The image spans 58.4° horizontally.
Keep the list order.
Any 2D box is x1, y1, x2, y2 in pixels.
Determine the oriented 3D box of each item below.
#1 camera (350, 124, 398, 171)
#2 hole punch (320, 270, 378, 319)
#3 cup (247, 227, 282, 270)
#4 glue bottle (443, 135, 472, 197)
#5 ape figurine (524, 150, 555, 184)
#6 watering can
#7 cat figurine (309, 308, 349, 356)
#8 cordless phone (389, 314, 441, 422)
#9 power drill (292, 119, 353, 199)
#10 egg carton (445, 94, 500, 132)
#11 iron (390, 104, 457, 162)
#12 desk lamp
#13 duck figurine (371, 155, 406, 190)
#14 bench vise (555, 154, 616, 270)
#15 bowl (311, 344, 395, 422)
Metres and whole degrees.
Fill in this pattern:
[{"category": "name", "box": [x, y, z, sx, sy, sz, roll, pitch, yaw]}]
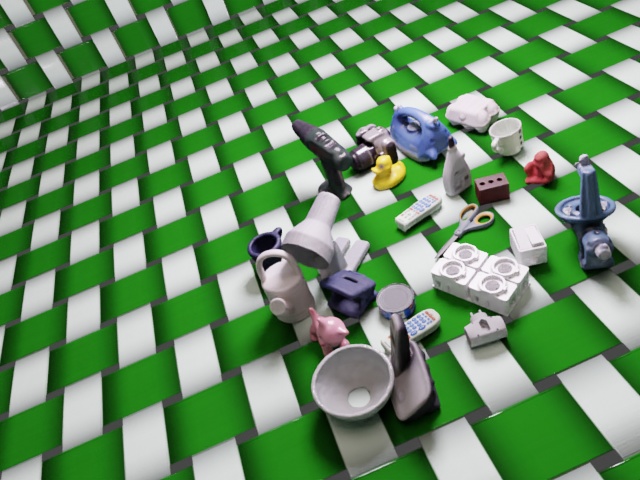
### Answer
[{"category": "camera", "box": [0.141, -0.277, 1.704, 0.137, 0.101, 0.142, -31, 42, -12]}, {"category": "hole punch", "box": [0.067, 0.110, 1.328, 0.108, 0.091, 0.101, 20, 55, 37]}, {"category": "cup", "box": [-0.124, 0.032, 1.485, 0.091, 0.095, 0.118, 12, 51, 32]}, {"category": "glue bottle", "box": [0.349, -0.198, 1.482, 0.078, 0.173, 0.037, -32, 42, -12]}, {"category": "ape figurine", "box": [0.559, -0.187, 1.448, 0.076, 0.092, 0.077, -24, 41, -4]}, {"category": "watering can", "box": [-0.083, 0.101, 1.319, 0.101, 0.194, 0.172, -25, 41, -4]}, {"category": "cat figurine", "box": [0.015, 0.193, 1.240, 0.067, 0.118, 0.127, -33, 43, -14]}, {"category": "cordless phone", "box": [0.161, 0.239, 1.081, 0.094, 0.185, 0.147, -19, 41, 2]}, {"category": "power drill", "box": [0.015, -0.221, 1.614, 0.076, 0.209, 0.228, -37, 44, -18]}, {"category": "egg carton", "box": [0.455, -0.380, 1.713, 0.107, 0.069, 0.149, -42, 46, -23]}, {"category": "iron", "box": [0.276, -0.335, 1.681, 0.119, 0.142, 0.257, -35, 43, -16]}, {"category": "desk lamp", "box": [0.013, 0.005, 1.369, 0.117, 0.214, 0.203, 10, 50, 30]}, {"category": "duck figurine", "box": [0.189, -0.201, 1.615, 0.104, 0.086, 0.077, -29, 42, -10]}, {"category": "bench vise", "box": [0.581, -0.060, 1.207, 0.121, 0.220, 0.207, -22, 41, -1]}, {"category": "bowl", "box": [0.072, 0.295, 1.141, 0.167, 0.075, 0.167, -11, 42, 11]}]
